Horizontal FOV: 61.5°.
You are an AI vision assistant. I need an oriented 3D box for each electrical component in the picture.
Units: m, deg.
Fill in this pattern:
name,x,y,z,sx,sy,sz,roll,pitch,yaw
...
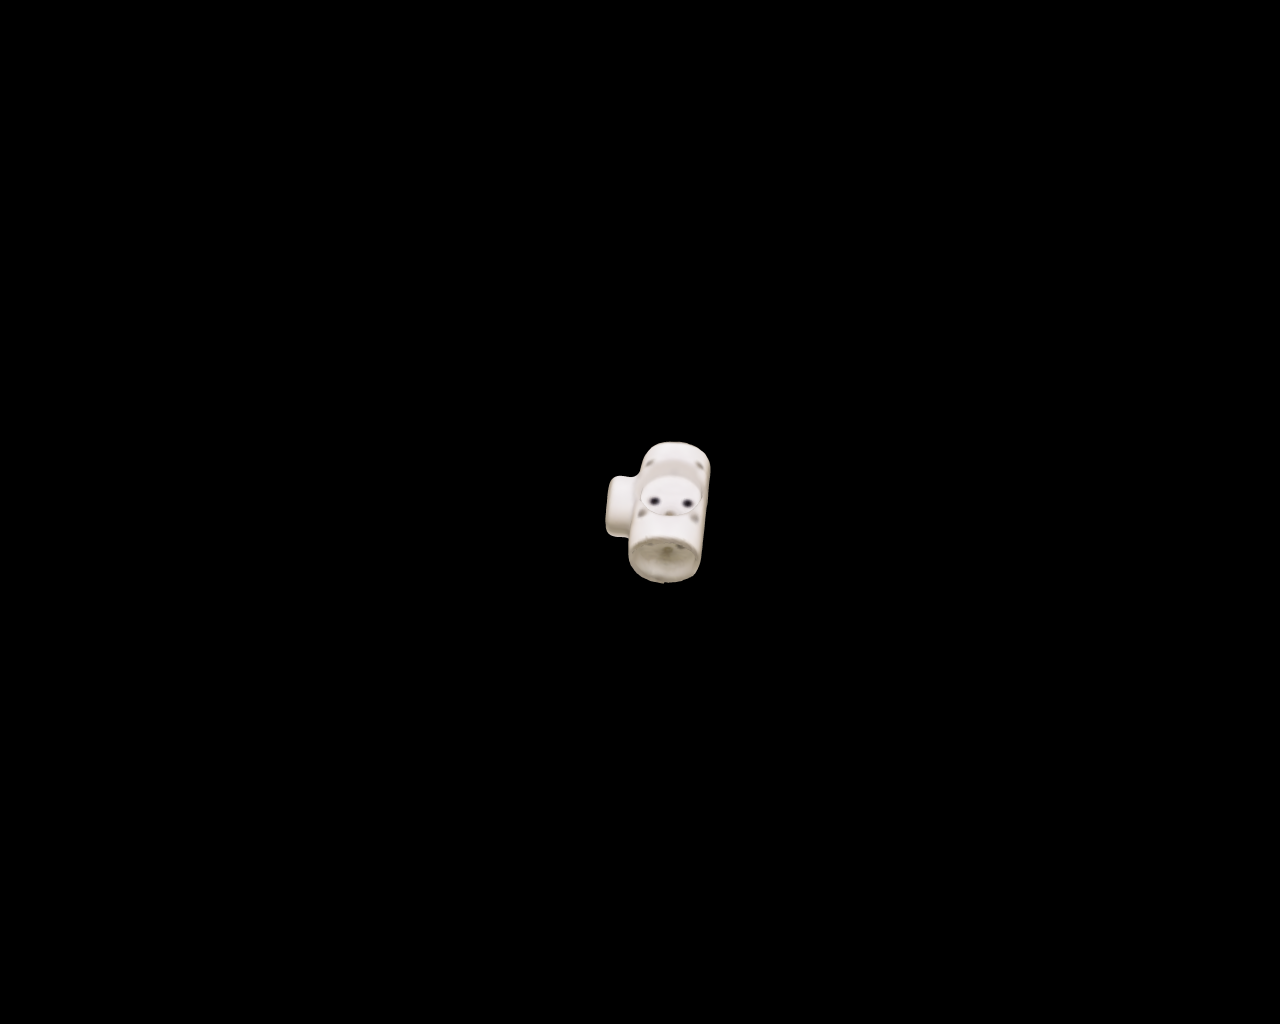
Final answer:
name,x,y,z,sx,sy,sz,roll,pitch,yaw
electrical component,0.001,-0.003,0.650,0.079,0.077,0.044,5,-39,4
